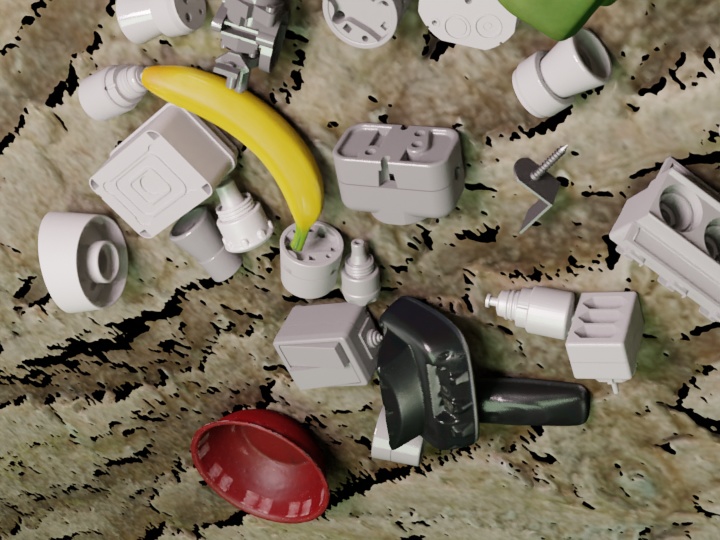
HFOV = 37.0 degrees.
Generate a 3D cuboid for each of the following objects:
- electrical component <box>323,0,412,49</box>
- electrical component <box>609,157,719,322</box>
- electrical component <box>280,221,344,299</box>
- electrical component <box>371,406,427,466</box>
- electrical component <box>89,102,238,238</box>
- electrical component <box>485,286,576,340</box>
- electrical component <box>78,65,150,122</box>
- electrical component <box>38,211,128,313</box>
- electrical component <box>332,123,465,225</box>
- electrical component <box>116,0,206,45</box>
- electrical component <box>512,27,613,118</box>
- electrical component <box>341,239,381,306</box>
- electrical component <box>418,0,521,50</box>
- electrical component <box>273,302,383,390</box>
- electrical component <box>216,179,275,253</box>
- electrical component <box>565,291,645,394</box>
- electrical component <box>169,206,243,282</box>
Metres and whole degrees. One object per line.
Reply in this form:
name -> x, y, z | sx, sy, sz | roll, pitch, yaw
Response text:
electrical component -> 0.008, -0.192, 0.759 | 0.055, 0.047, 0.055 | 14, 134, 15
electrical component -> 0.250, -0.013, 0.787 | 0.121, 0.078, 0.063 | 35, 157, -7
electrical component -> -0.044, -0.008, 0.947 | 0.055, 0.055, 0.047 | 19, 139, 10
electrical component -> 0.041, 0.163, 1.059 | 0.047, 0.055, 0.055 | 13, 134, 11
electrical component -> -0.169, -0.088, 0.933 | 0.078, 0.057, 0.113 | 46, 133, -17
electrical component -> 0.144, 0.033, 0.899 | 0.078, 0.040, 0.040 | 11, 133, 17
electrical component -> -0.201, -0.153, 0.903 | 0.078, 0.040, 0.040 | -15, 121, 36
electrical component -> -0.268, -0.008, 1.029 | 0.064, 0.099, 0.099 | -1, 129, 19
electrical component -> 0.032, -0.075, 0.847 | 0.095, 0.053, 0.059 | 7, 132, 21
electrical component -> -0.154, -0.201, 0.832 | 0.055, 0.045, 0.045 | -4, 127, 29
electrical component -> 0.140, -0.136, 0.746 | 0.045, 0.045, 0.055 | 45, 134, -16
electrical component -> 0.000, 0.000, 0.946 | 0.035, 0.035, 0.061 | 10, 131, 18
electrical component -> 0.079, -0.192, 0.721 | 0.080, 0.051, 0.080 | 14, 134, 15
electrical component -> -0.024, 0.072, 1.003 | 0.096, 0.061, 0.061 | -6, 126, 30
electrical component -> -0.107, -0.049, 0.948 | 0.048, 0.048, 0.062 | -9, 118, 32
electrical component -> 0.205, 0.067, 0.882 | 0.047, 0.065, 0.076 | -2, 128, 28
electrical component -> -0.139, -0.021, 0.991 | 0.044, 0.044, 0.065 | -16, 126, 36
